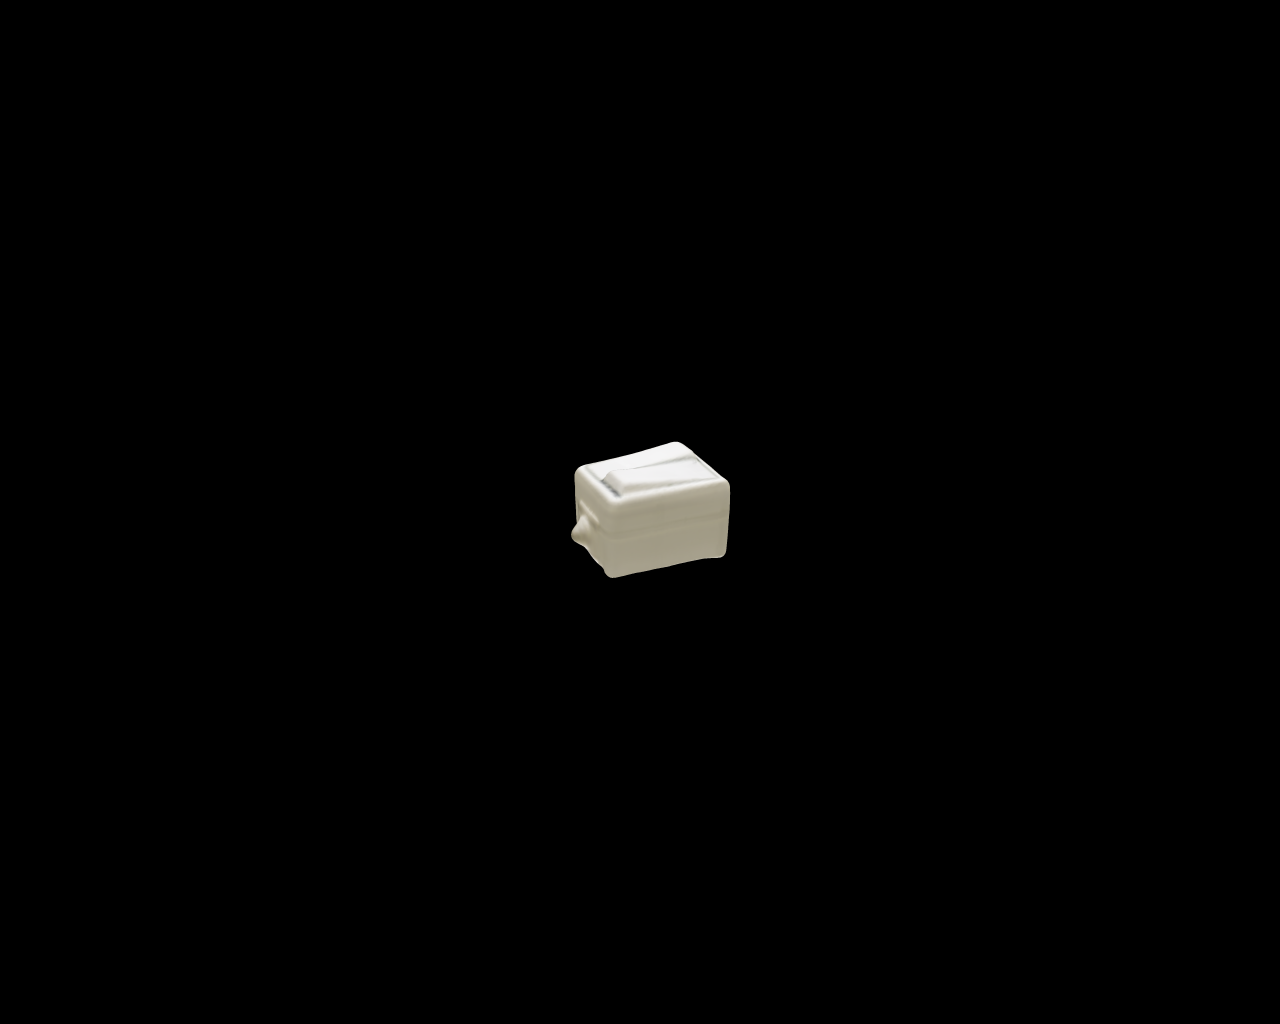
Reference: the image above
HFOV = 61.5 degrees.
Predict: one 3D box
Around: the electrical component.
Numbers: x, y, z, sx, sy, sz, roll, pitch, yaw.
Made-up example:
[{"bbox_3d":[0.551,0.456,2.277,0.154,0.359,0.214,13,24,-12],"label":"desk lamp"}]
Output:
[{"bbox_3d":[0.001,-0.003,0.650,0.096,0.061,0.062,-10,28,-20],"label":"electrical component"}]
